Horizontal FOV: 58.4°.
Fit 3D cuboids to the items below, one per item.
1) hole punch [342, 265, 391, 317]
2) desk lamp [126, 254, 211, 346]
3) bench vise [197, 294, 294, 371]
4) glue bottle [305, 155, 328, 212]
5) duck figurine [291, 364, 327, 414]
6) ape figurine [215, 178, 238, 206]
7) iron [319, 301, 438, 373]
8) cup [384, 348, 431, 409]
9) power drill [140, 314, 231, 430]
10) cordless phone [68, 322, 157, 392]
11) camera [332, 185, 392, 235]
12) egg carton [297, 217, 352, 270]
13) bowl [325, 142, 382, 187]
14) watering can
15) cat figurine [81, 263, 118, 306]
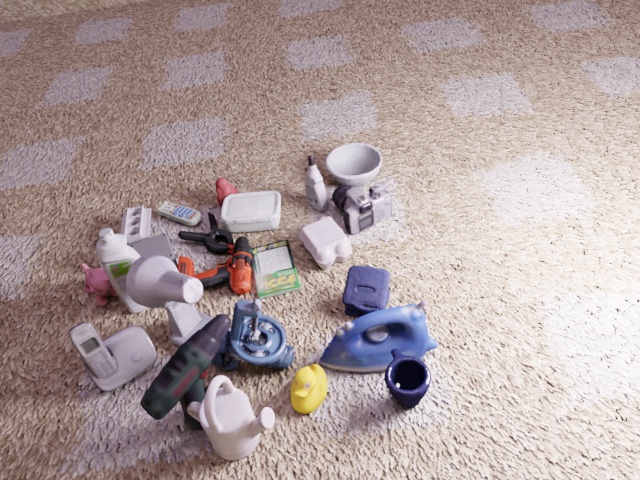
[{"bbox_3d":[0.111,0.123,1.338,0.108,0.091,0.101,7,47,16],"label":"hole punch"},{"bbox_3d":[-0.316,0.143,1.297,0.202,0.214,0.118,20,52,26],"label":"desk lamp"},{"bbox_3d":[-0.169,0.205,1.208,0.207,0.220,0.121,-11,45,-2],"label":"bench vise"},{"bbox_3d":[-0.015,-0.162,1.582,0.037,0.173,0.078,-30,48,-19],"label":"glue bottle"},{"bbox_3d":[-0.026,0.296,1.190,0.077,0.086,0.105,12,48,19],"label":"duck figurine"},{"bbox_3d":[-0.278,-0.143,1.662,0.076,0.092,0.078,5,46,14],"label":"ape figurine"},{"bbox_3d":[0.116,0.200,1.224,0.258,0.142,0.118,-13,45,-4],"label":"iron"},{"bbox_3d":[0.172,0.287,1.162,0.092,0.095,0.117,-18,45,-9],"label":"cup"},{"bbox_3d":[-0.245,0.281,1.151,0.075,0.209,0.230,25,54,30],"label":"power drill"},{"bbox_3d":[-0.453,0.230,1.251,0.148,0.185,0.093,-34,50,-23],"label":"cordless phone"},{"bbox_3d":[0.106,-0.108,1.562,0.143,0.101,0.136,-28,48,-18],"label":"camera"},{"bbox_3d":[0.014,0.005,1.485,0.107,0.069,0.150,-25,47,-15],"label":"egg carton"},{"bbox_3d":[0.101,-0.209,1.681,0.167,0.075,0.167,-4,45,5],"label":"bowl"},{"bbox_3d":[-0.173,0.333,1.099,0.173,0.194,0.101,-10,45,-1],"label":"watering can"},{"bbox_3d":[-0.559,0.100,1.444,0.127,0.118,0.067,30,56,32],"label":"cat figurine"}]
